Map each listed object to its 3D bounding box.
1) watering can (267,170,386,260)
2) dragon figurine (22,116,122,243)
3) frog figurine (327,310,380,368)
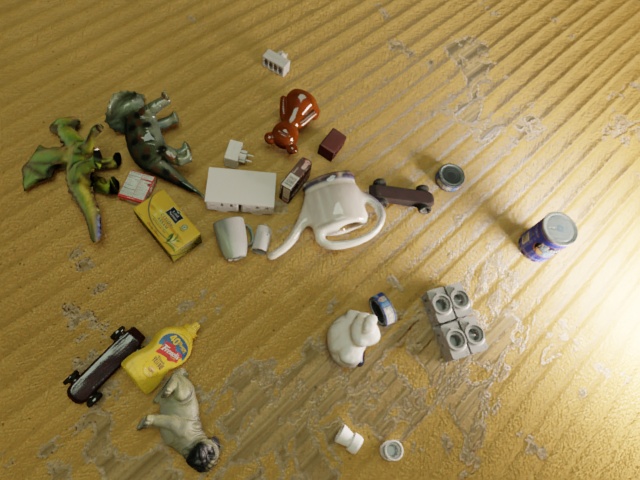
[{"bbox_3d":[0.004,-0.072,1.427,0.348,0.102,0.228,-13,68,-7],"label":"watering can"},{"bbox_3d":[-0.679,-0.176,1.384,0.242,0.120,0.418,-6,64,7],"label":"dragon figurine"},{"bbox_3d":[0.080,0.238,1.262,0.123,0.156,0.140,17,65,1],"label":"frog figurine"}]
